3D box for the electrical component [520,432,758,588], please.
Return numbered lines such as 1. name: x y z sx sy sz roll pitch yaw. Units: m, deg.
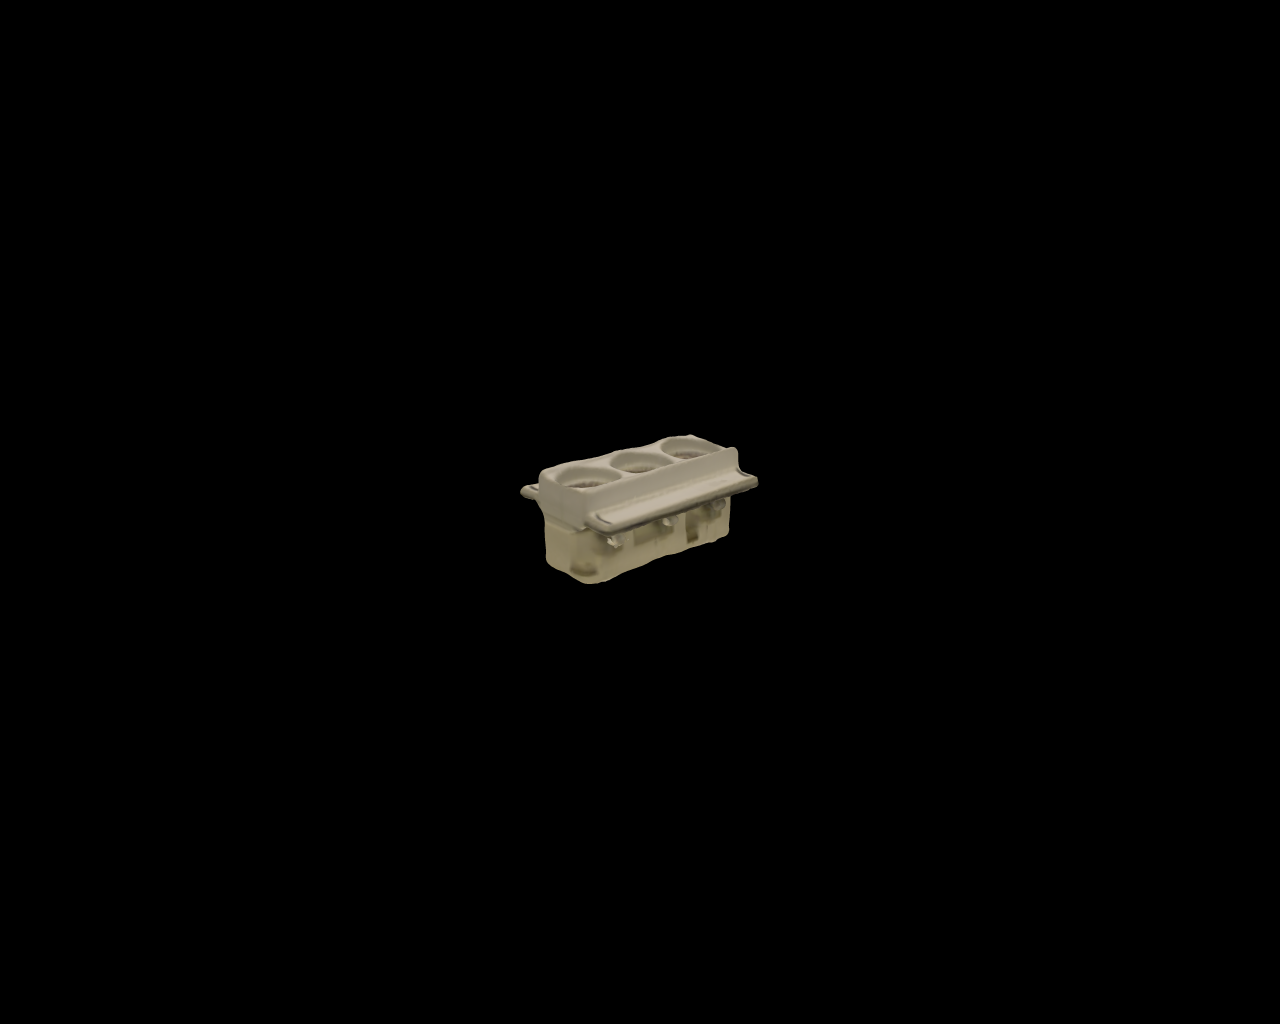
1. electrical component: 0.001 -0.003 0.650 0.121 0.063 0.079 -17 27 -38
